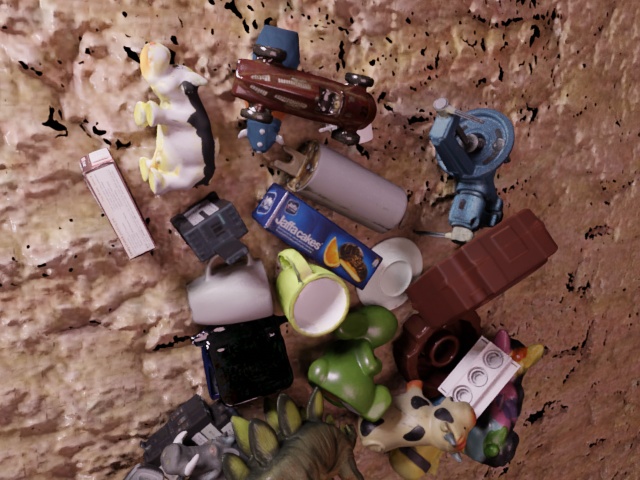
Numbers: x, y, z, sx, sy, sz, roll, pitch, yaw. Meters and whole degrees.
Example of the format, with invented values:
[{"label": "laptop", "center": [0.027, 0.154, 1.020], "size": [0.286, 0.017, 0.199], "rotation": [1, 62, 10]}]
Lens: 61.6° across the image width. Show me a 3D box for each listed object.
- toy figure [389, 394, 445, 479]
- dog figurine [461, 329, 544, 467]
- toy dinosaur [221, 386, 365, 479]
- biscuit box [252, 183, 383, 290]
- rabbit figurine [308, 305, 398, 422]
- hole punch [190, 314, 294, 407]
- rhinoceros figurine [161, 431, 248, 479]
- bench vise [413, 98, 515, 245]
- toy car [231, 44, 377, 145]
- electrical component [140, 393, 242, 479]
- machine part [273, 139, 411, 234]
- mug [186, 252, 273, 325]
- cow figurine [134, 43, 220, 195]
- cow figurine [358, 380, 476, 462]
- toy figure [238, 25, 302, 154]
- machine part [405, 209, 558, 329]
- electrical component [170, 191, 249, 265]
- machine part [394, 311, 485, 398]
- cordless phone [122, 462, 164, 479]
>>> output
[{"label": "toy figure", "center": [0.194, 0.353, 0.990], "size": [0.089, 0.082, 0.180], "rotation": [32, 92, -37]}, {"label": "dog figurine", "center": [0.336, 0.282, 0.998], "size": [0.109, 0.191, 0.219], "rotation": [20, 107, 13]}, {"label": "toy dinosaur", "center": [-0.045, 0.308, 0.703], "size": [0.105, 0.471, 0.198], "rotation": [-28, 80, 21]}, {"label": "biscuit box", "center": [-0.002, -0.002, 0.772], "size": [0.202, 0.059, 0.063], "rotation": [34, 90, -32]}, {"label": "rabbit figurine", "center": [0.051, 0.169, 0.850], "size": [0.159, 0.121, 0.170], "rotation": [44, 66, -25]}, {"label": "hole punch", "center": [-0.110, 0.169, 0.770], "size": [0.142, 0.092, 0.115], "rotation": [-11, 81, -22]}, {"label": "rhinoceros figurine", "center": [-0.130, 0.322, 0.742], "size": [0.190, 0.073, 0.112], "rotation": [24, 97, -33]}, {"label": "bench vise", "center": [0.214, -0.115, 0.801], "size": [0.240, 0.129, 0.223], "rotation": [36, 81, -50]}, {"label": "toy car", "center": [-0.010, -0.173, 0.652], "size": [0.202, 0.053, 0.089], "rotation": [5, 109, -38]}, {"label": "electrical component", "center": [-0.175, 0.296, 0.786], "size": [0.134, 0.058, 0.114], "rotation": [-36, 122, -13]}, {"label": "machine part", "center": [0.041, -0.073, 0.761], "size": [0.243, 0.079, 0.079], "rotation": [23, 96, -31]}, {"label": "mug", "center": [-0.125, 0.065, 0.720], "size": [0.107, 0.081, 0.109], "rotation": [-15, 120, -14]}, {"label": "cow figurine", "center": [-0.163, -0.142, 0.632], "size": [0.098, 0.068, 0.167], "rotation": [-9, 115, -31]}, {"label": "cow figurine", "center": [0.158, 0.302, 0.882], "size": [0.195, 0.127, 0.085], "rotation": [-14, 127, 10]}, {"label": "toy figure", "center": [-0.061, -0.186, 0.678], "size": [0.058, 0.064, 0.154], "rotation": [-24, 131, -62]}, {"label": "machine part", "center": [0.248, 0.049, 0.830], "size": [0.201, 0.201, 0.087], "rotation": [-28, 78, -22]}, {"label": "electrical component", "center": [-0.132, -0.011, 0.665], "size": [0.075, 0.119, 0.047], "rotation": [-34, 120, -11]}, {"label": "machine part", "center": [0.213, 0.191, 0.958], "size": [0.179, 0.056, 0.179], "rotation": [-10, 113, -25]}, {"label": "cordless phone", "center": [-0.256, 0.388, 0.744], "size": [0.146, 0.089, 0.184], "rotation": [37, 95, -32]}]
